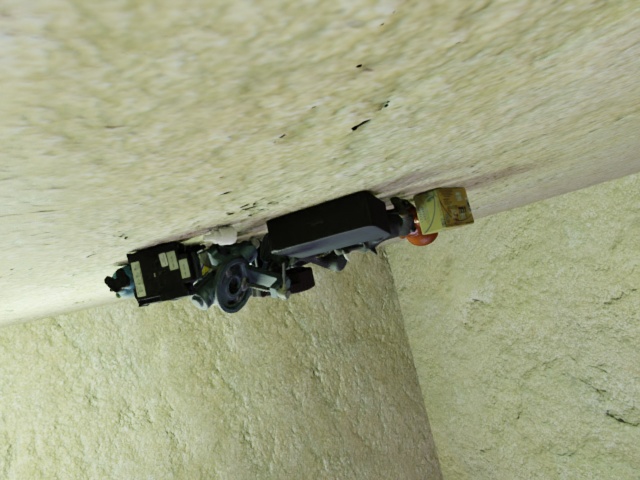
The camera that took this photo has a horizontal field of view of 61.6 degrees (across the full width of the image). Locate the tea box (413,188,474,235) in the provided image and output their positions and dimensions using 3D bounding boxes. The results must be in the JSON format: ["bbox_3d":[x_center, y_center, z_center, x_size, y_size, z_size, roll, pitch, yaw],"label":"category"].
[{"bbox_3d":[0.301,-0.071,1.296,0.068,0.098,0.169,-18,173,38],"label":"tea box"}]

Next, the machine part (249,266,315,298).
[{"bbox_3d":[-0.100,0.104,1.367,0.179,0.056,0.179,-7,-176,0],"label":"machine part"}]

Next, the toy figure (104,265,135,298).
[{"bbox_3d":[-0.439,0.102,1.288,0.082,0.089,0.180,-7,179,9],"label":"toy figure"}]

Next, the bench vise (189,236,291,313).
[{"bbox_3d":[-0.154,0.078,1.156,0.241,0.128,0.223,10,-150,30],"label":"bench vise"}]

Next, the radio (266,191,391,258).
[{"bbox_3d":[0.020,-0.025,1.082,0.230,0.073,0.131,-14,167,27],"label":"radio"}]

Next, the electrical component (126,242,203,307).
[{"bbox_3d":[-0.307,0.067,1.077,0.134,0.114,0.058,-12,178,4],"label":"electrical component"}]

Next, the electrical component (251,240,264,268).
[{"bbox_3d":[-0.184,0.060,1.374,0.075,0.119,0.047,-19,135,38],"label":"electrical component"}]

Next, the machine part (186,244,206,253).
[{"bbox_3d":[-0.319,0.045,1.176,0.084,0.039,0.139,-12,-168,35],"label":"machine part"}]

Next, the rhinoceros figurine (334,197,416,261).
[{"bbox_3d":[0.116,-0.021,1.187,0.190,0.073,0.111,-20,132,-2],"label":"rhinoceros figurine"}]

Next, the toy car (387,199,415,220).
[{"bbox_3d":[0.130,-0.036,1.249,0.202,0.089,0.053,-11,-146,-10],"label":"toy car"}]

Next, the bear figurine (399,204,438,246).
[{"bbox_3d":[0.242,-0.055,1.401,0.120,0.132,0.195,-17,157,23],"label":"bear figurine"}]

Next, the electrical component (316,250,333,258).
[{"bbox_3d":[-0.003,-0.005,1.259,0.078,0.102,0.045,-37,-175,-12],"label":"electrical component"}]

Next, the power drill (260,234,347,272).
[{"bbox_3d":[-0.061,0.029,1.374,0.232,0.086,0.207,17,-179,32],"label":"power drill"}]

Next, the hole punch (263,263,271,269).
[{"bbox_3d":[-0.169,0.052,1.569,0.115,0.092,0.142,-59,166,9],"label":"hole punch"}]

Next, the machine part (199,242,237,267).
[{"bbox_3d":[-0.266,0.058,1.357,0.243,0.079,0.079,-17,174,42],"label":"machine part"}]

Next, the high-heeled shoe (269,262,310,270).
[{"bbox_3d":[-0.016,0.035,1.515,0.249,0.086,0.145,-38,-150,-28],"label":"high-heeled shoe"}]
